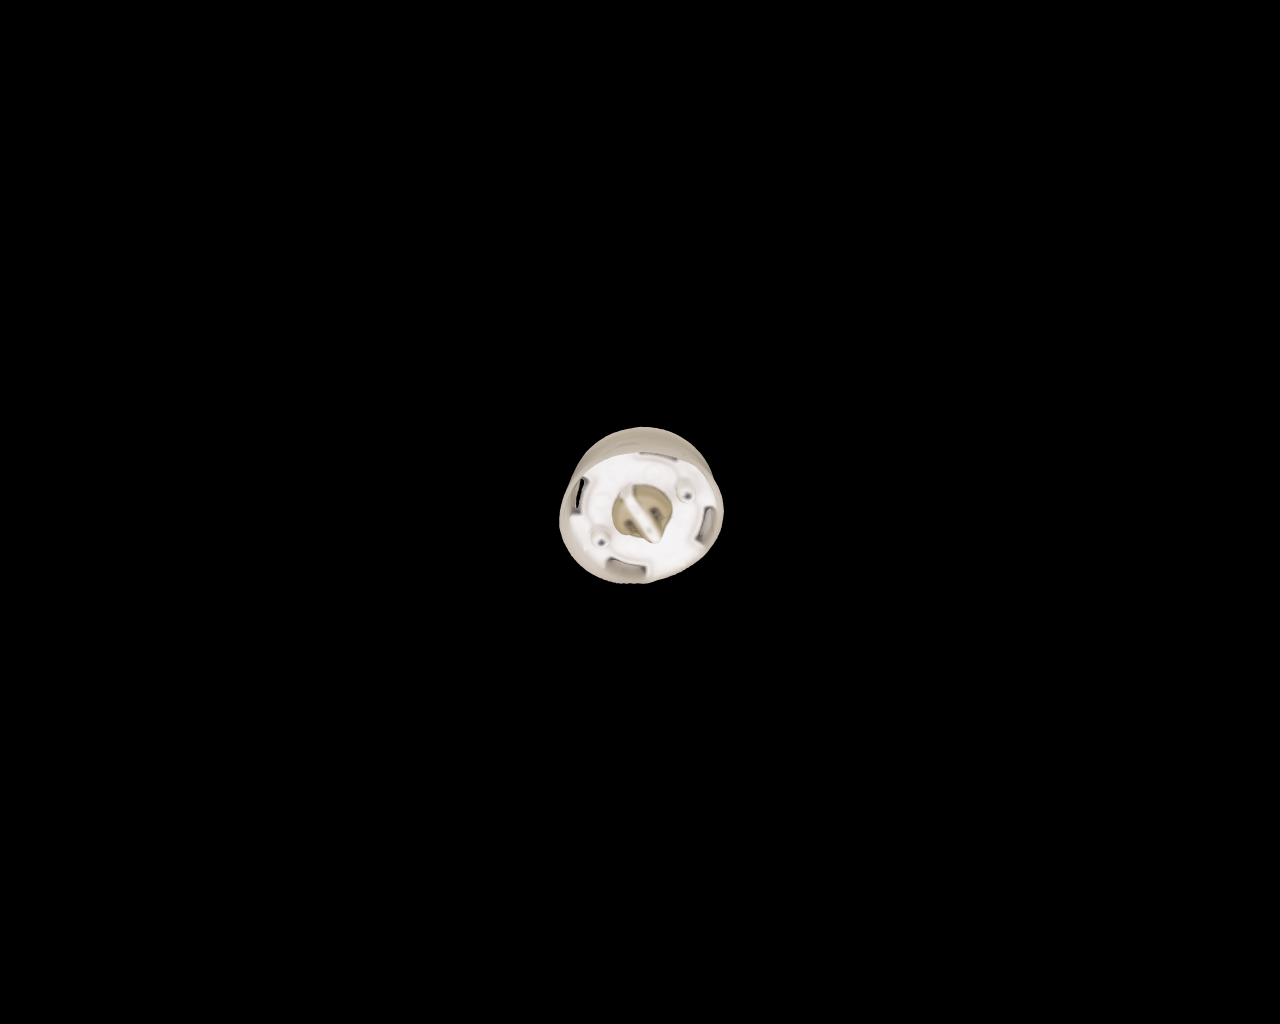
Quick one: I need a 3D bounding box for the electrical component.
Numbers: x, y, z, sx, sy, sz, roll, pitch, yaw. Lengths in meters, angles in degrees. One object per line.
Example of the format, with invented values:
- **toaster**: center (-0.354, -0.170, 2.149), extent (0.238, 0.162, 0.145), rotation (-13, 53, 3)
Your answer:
- **electrical component**: center (0.001, -0.003, 0.650), extent (0.099, 0.099, 0.064), rotation (0, 25, 0)
